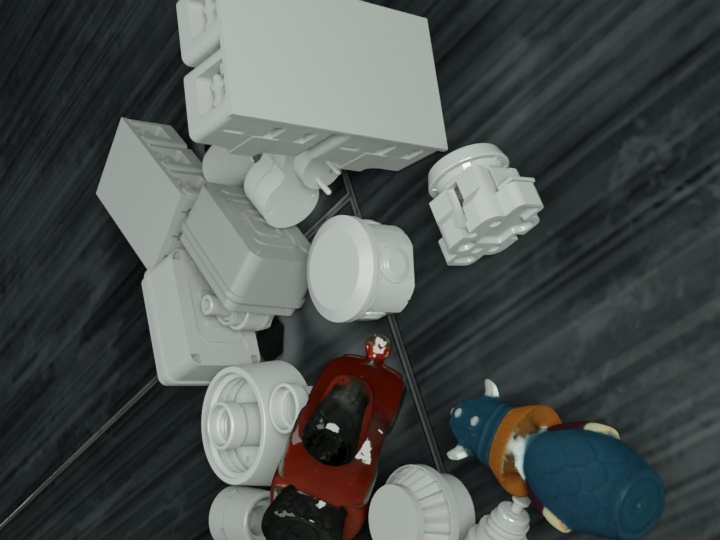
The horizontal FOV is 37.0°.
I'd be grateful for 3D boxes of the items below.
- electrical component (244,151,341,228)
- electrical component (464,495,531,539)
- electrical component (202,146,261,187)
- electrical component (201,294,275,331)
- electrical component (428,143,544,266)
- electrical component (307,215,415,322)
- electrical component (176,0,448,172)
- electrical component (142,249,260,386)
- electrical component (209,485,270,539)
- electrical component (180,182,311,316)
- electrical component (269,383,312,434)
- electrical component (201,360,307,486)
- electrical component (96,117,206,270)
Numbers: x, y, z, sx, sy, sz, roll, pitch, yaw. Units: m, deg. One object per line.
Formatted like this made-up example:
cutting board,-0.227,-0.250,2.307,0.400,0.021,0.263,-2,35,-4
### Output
electrical component,-0.039,-0.090,0.868,0.073,0.052,0.138,50,124,37
electrical component,0.089,0.179,0.700,0.040,0.040,0.078,45,121,42
electrical component,-0.102,-0.114,0.954,0.077,0.043,0.079,-12,77,50
electrical component,-0.107,0.031,0.933,0.043,0.062,0.043,-6,83,51
electrical component,0.079,-0.047,0.717,0.078,0.058,0.057,-41,60,41
electrical component,0.000,0.000,0.815,0.080,0.051,0.080,-5,83,50
electrical component,-0.033,-0.135,0.758,0.060,0.186,0.105,-23,70,47
electrical component,-0.145,0.045,0.966,0.057,0.078,0.113,-34,62,41
electrical component,-0.092,0.210,0.908,0.047,0.055,0.055,-8,81,47
electrical component,-0.094,-0.017,0.910,0.113,0.078,0.057,51,122,40
electrical component,-0.043,0.110,0.862,0.040,0.046,0.040,-5,83,50
electrical component,-0.094,0.131,0.911,0.108,0.060,0.108,-5,83,50
electrical component,-0.189,-0.071,1.042,0.150,0.062,0.089,48,122,41
